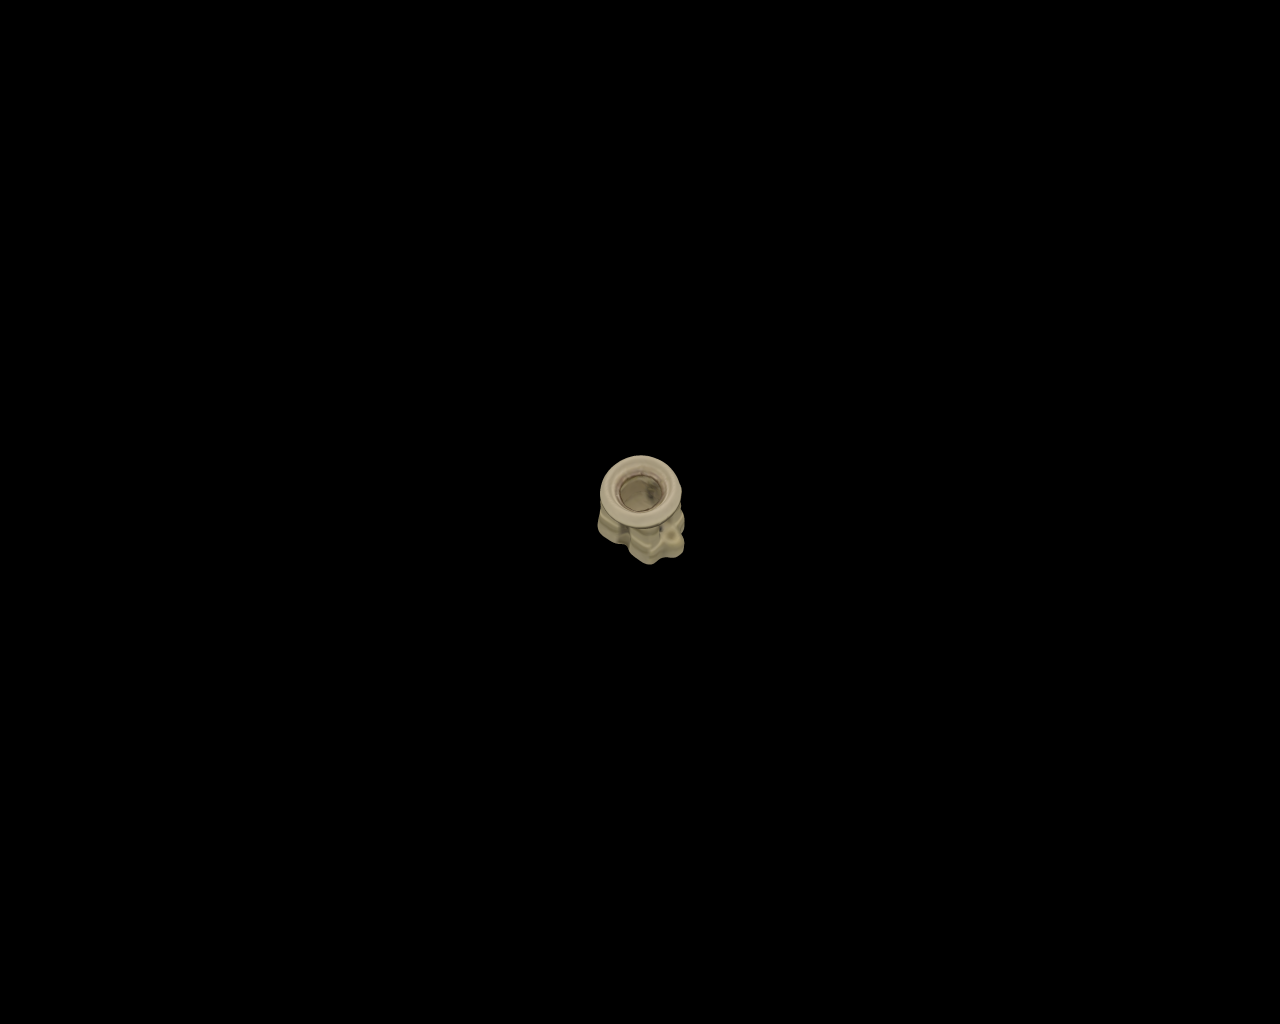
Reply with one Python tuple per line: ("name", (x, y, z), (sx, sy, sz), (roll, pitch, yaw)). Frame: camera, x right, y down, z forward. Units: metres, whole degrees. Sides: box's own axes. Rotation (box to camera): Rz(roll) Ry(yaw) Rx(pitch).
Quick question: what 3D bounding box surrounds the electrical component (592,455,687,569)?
("electrical component", (0.001, -0.003, 0.650), (0.066, 0.048, 0.055), (32, -26, 18))
